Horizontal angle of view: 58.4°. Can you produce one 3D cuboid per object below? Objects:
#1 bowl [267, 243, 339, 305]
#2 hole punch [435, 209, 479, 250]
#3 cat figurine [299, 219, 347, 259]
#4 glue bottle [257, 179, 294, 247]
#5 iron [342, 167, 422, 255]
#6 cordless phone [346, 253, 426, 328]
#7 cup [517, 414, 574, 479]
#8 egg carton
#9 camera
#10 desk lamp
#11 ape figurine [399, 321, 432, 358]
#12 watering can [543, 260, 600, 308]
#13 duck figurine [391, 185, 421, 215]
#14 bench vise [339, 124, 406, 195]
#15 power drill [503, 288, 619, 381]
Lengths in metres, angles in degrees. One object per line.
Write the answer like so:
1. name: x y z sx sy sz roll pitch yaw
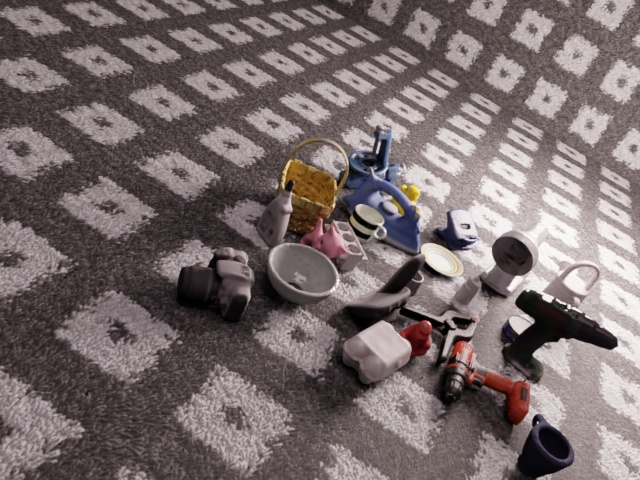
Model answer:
1. bowl: -0.046 0.086 1.254 0.168 0.074 0.167 18 35 -13
2. hole punch: 0.422 -0.031 1.715 0.109 0.091 0.101 0 43 -35
3. cat figurine: 0.013 0.005 1.363 0.067 0.117 0.127 4 40 -30
4. glue bottle: -0.094 -0.070 1.339 0.037 0.173 0.078 -6 46 -39
5. iron: 0.198 -0.083 1.585 0.258 0.141 0.119 37 35 14
6. cordless phone: 0.153 0.104 1.269 0.094 0.185 0.148 42 37 21
7. cup: 0.430 0.414 1.131 0.092 0.095 0.117 15 36 -18
8. egg carton: 0.119 0.232 1.181 0.107 0.069 0.151 43 37 22
9. camera: -0.208 0.073 1.137 0.137 0.100 0.143 11 37 -23
10. desk lamp: 0.538 0.047 1.583 0.117 0.213 0.204 41 36 19
11. ape figurine: 0.211 0.212 1.250 0.078 0.092 0.076 28 34 1
12. watering can: 0.695 0.127 1.602 0.101 0.194 0.172 8 38 -25
13. duck figurine: 0.273 -0.122 1.737 0.078 0.086 0.104 -12 50 -43
14. bench vise: 0.175 -0.248 1.716 0.208 0.219 0.121 -13 50 -44
15. power drill: 0.541 0.230 1.349 0.229 0.208 0.076 39 36 17
